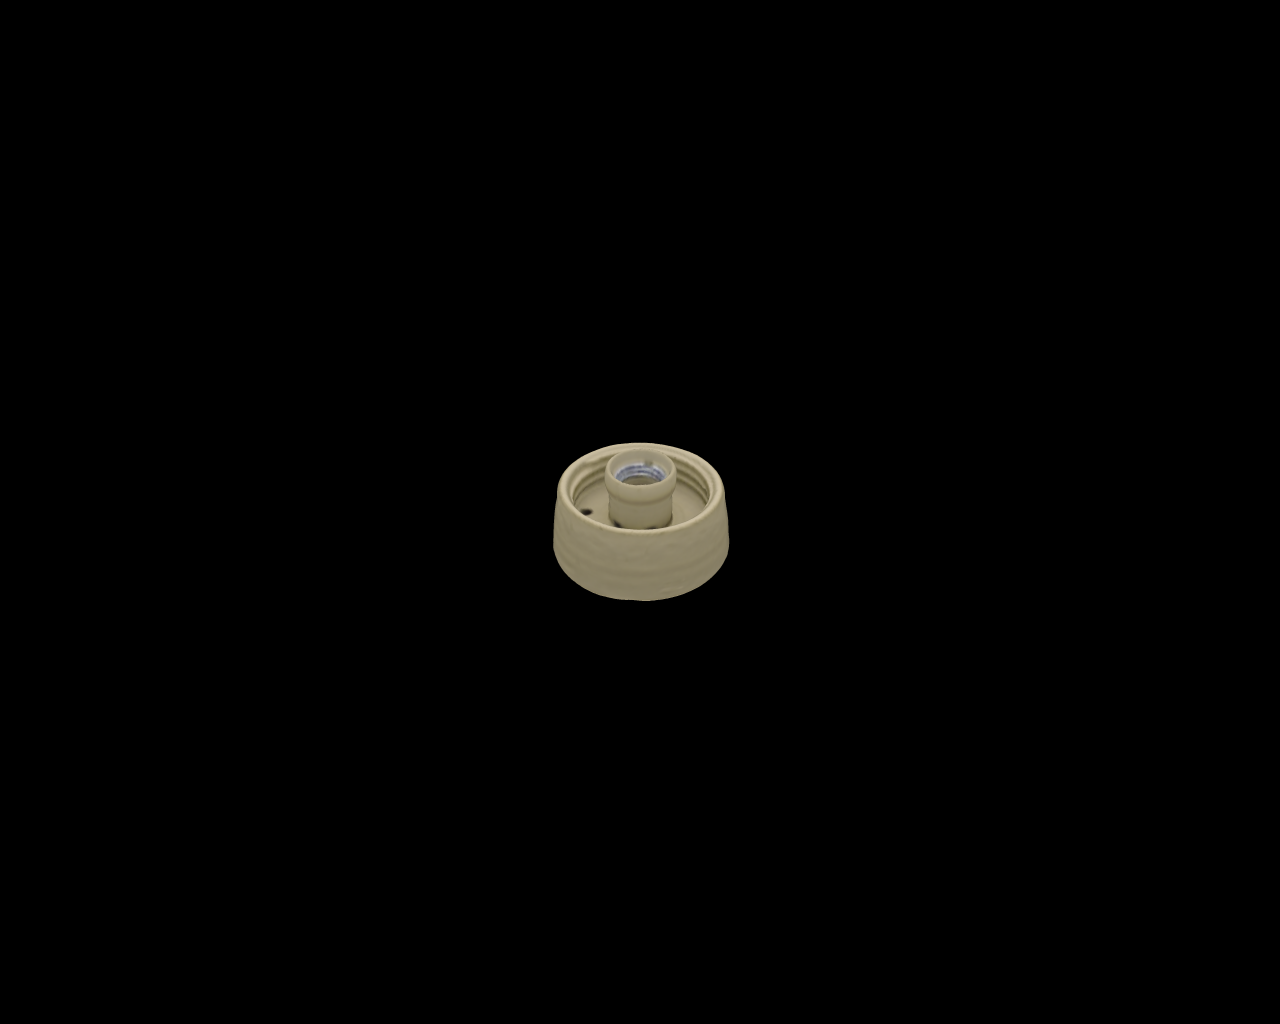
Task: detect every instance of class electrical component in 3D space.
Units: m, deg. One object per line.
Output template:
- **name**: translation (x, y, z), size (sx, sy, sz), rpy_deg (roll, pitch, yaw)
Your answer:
- **electrical component**: translation (0.001, -0.003, 0.650), size (0.108, 0.060, 0.108), rpy_deg (0, 36, 0)
